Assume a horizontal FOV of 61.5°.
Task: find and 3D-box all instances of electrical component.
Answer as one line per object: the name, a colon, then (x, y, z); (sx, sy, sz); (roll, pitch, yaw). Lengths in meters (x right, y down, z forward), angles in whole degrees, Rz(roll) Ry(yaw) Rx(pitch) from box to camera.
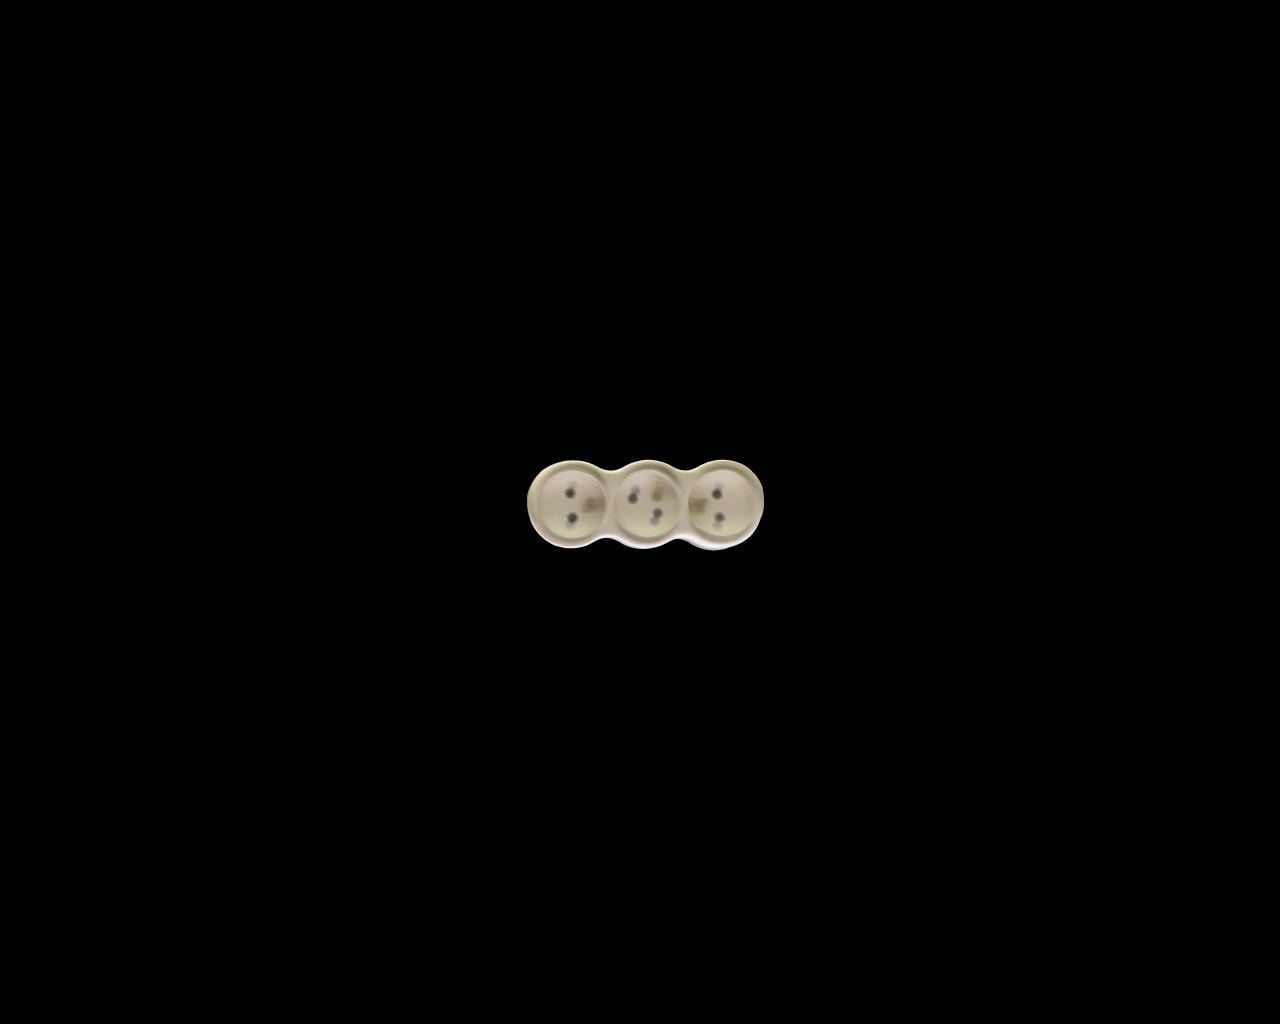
electrical component: (0.001, -0.003, 0.650); (0.138, 0.052, 0.073); (0, -4, -7)
